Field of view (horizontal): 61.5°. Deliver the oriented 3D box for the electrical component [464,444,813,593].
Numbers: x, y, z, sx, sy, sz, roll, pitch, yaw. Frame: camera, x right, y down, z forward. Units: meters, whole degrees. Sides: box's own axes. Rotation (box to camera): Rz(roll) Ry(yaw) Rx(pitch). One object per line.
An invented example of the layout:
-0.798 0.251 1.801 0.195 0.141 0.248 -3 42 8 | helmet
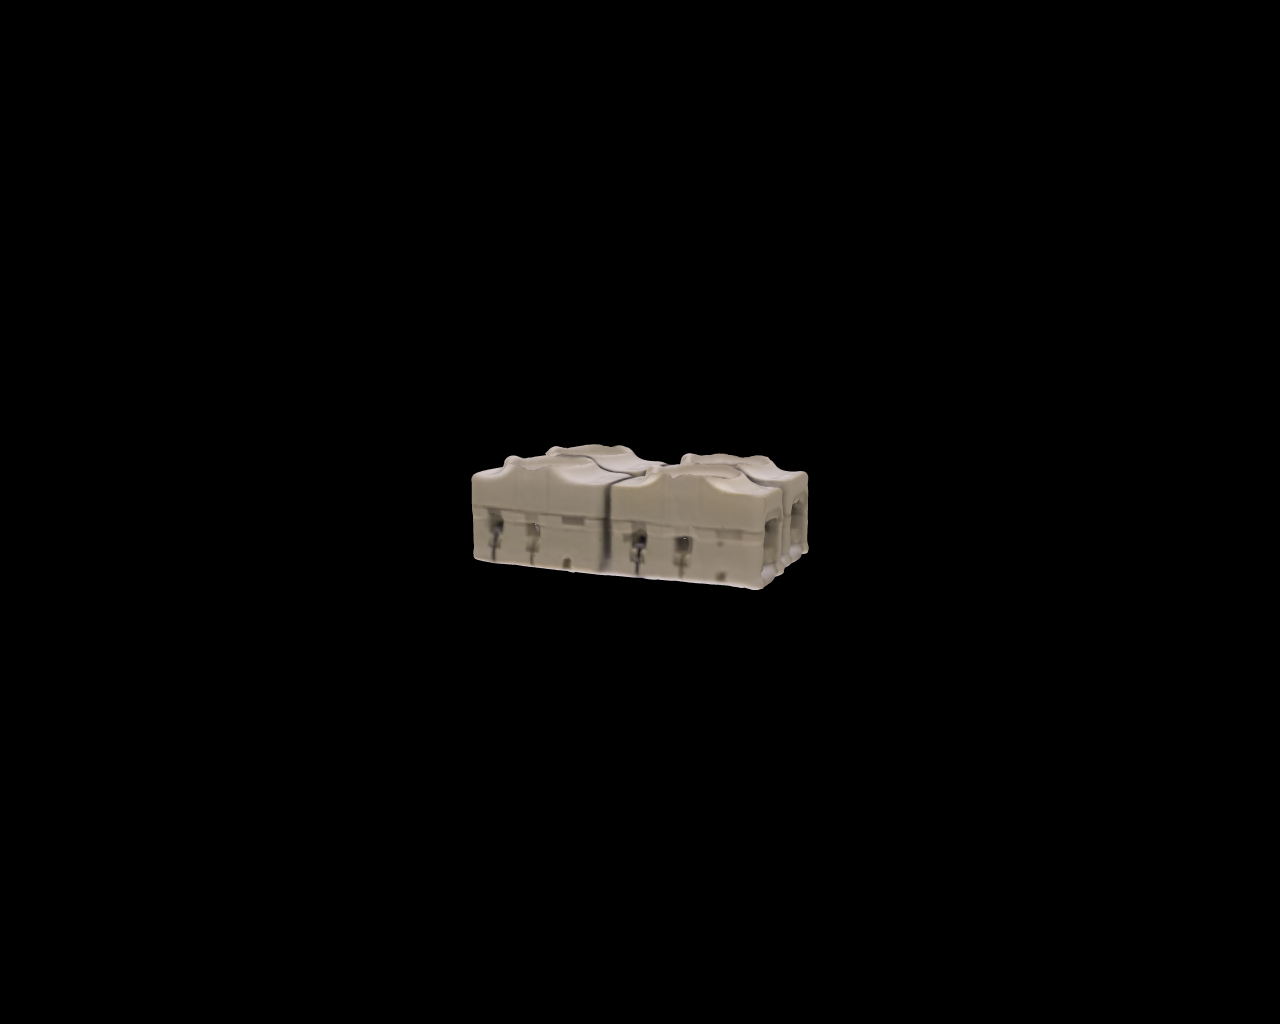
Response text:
0.001 -0.003 0.650 0.186 0.060 0.105 5 12 24 | electrical component
